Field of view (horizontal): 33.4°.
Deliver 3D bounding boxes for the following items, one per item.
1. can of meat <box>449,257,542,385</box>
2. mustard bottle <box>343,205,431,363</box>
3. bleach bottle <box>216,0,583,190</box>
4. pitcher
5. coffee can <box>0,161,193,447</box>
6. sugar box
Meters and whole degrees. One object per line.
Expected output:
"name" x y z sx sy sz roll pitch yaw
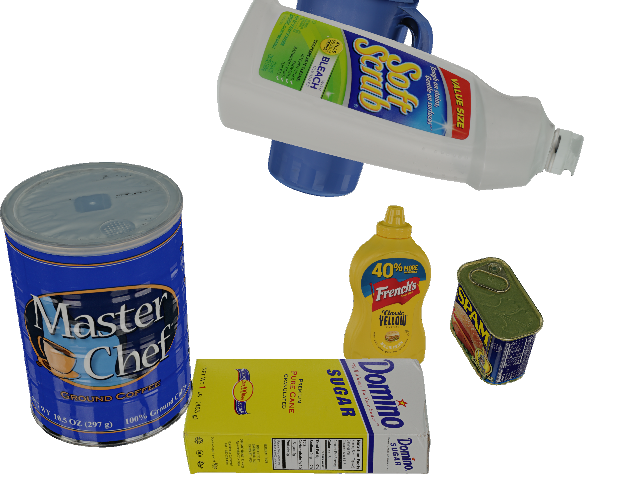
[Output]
"can of meat" 0.172 0.083 1.070 0.057 0.102 0.084 -15 -40 -15
"mustard bottle" 0.081 0.054 1.256 0.096 0.192 0.058 1 14 -12
"bleach bottle" 0.060 -0.097 0.754 0.251 0.102 0.068 15 -30 9
"pitcher" 0.025 -0.173 1.203 0.145 0.243 0.149 10 22 -11
"coffee can" -0.131 0.037 0.643 0.103 0.140 0.103 1 30 -1
"sugar box" -0.009 0.129 0.798 0.176 0.048 0.093 -3 31 2
